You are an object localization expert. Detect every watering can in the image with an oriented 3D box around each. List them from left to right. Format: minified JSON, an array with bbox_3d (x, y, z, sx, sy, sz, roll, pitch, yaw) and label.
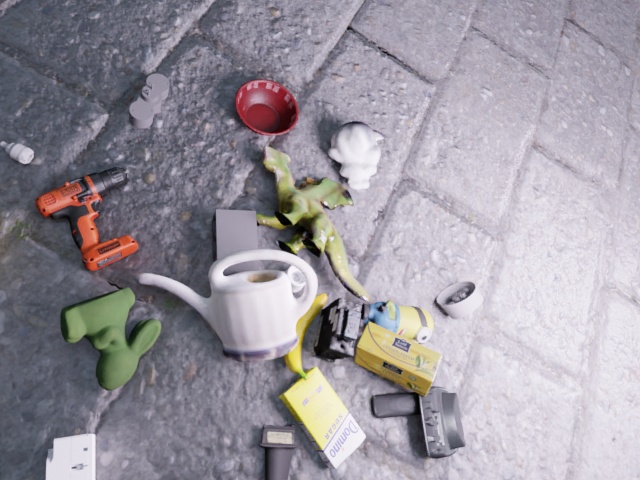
[{"bbox_3d":[-0.173,0.133,1.018,0.347,0.105,0.222,-7,103,2],"label":"watering can"}]

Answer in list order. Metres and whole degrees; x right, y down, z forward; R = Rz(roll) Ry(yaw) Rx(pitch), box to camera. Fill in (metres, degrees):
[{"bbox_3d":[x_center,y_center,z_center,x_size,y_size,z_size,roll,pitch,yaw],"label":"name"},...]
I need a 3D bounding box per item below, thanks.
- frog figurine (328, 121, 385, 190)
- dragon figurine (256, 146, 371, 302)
[{"bbox_3d":[0.084,-0.211,1.289,0.137,0.121,0.162,10,71,19],"label":"frog figurine"},{"bbox_3d":[0.004,-0.061,1.203,0.410,0.120,0.247,42,52,-2],"label":"dragon figurine"}]
